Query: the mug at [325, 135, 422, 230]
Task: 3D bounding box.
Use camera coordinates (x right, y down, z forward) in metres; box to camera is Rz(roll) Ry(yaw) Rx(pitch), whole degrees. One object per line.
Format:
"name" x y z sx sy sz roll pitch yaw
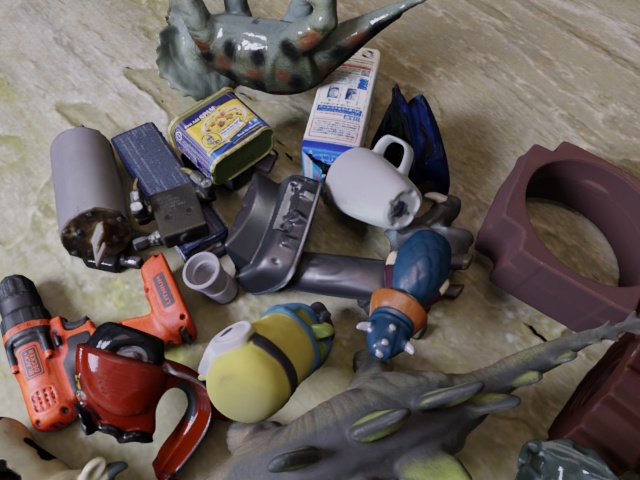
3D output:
"mug" 0.074 -0.063 0.622 0.109 0.080 0.107 -54 39 6

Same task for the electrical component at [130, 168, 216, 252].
"electrical component" -0.164 -0.037 0.601 0.102 0.045 0.078 -15 61 -10

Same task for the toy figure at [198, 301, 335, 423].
"toy figure" -0.039 0.110 0.524 0.089 0.180 0.082 29 107 24

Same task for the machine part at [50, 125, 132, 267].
"machine part" -0.276 -0.059 0.640 0.079 0.079 0.243 -19 50 -13

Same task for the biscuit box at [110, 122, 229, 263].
"biscuit box" -0.187 -0.059 0.673 0.063 0.059 0.203 -30 66 -17

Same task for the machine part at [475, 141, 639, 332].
"machine part" 0.302 -0.004 0.635 0.201 0.087 0.201 30 57 6

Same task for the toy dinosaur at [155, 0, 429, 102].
"toy dinosaur" -0.069 -0.256 0.706 0.405 0.192 0.131 19 54 18

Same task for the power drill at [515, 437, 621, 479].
"power drill" 0.166 0.267 0.417 0.086 0.207 0.232 16 47 33

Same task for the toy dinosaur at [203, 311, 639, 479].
"toy dinosaur" 0.059 0.164 0.466 0.471 0.198 0.105 -26 90 -10

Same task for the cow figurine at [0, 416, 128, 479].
"cow figurine" -0.257 0.222 0.472 0.195 0.085 0.127 18 24 35

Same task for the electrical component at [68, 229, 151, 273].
"electrical component" -0.255 0.006 0.653 0.094 0.021 0.063 9 59 6

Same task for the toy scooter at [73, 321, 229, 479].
"toy scooter" -0.158 0.164 0.518 0.183 0.075 0.135 27 77 -28

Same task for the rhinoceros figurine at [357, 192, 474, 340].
"rhinoceros figurine" 0.119 0.025 0.636 0.112 0.073 0.190 28 64 25

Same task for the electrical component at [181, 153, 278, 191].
"electrical component" -0.115 -0.109 0.713 0.119 0.047 0.075 17 61 7

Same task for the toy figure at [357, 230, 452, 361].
"toy figure" 0.087 0.057 0.534 0.064 0.057 0.154 12 53 31

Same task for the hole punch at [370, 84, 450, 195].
"hole punch" 0.127 -0.114 0.694 0.092 0.115 0.142 2 60 -11

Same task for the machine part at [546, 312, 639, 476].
"machine part" 0.286 0.149 0.513 0.056 0.179 0.179 37 65 22

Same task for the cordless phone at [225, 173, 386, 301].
"cordless phone" -0.001 -0.002 0.613 0.184 0.088 0.146 8 58 15
